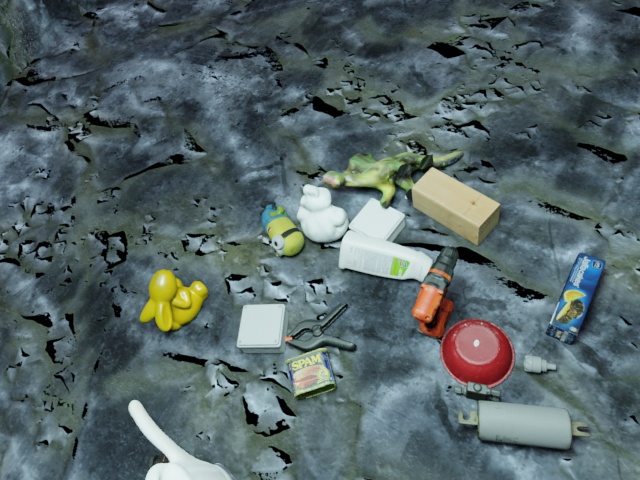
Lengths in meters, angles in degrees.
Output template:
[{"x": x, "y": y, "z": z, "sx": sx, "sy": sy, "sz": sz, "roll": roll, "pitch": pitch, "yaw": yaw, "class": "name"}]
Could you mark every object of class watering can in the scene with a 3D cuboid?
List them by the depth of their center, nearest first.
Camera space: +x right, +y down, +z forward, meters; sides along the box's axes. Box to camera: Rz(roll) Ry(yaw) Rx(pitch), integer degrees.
[{"x": -0.262, "y": 0.477, "z": 1.018, "sx": 0.103, "sy": 0.221, "sz": 0.354, "roll": -39, "pitch": 54, "yaw": 10, "class": "watering can"}]

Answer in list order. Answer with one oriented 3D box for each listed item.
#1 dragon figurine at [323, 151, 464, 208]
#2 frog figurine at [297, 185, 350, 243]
[{"x": 0.184, "y": -0.210, "z": 1.437, "sx": 0.414, "sy": 0.119, "sz": 0.245, "roll": -24, "pitch": 38, "yaw": -33, "class": "dragon figurine"}, {"x": 0.004, "y": -0.068, "z": 1.358, "sx": 0.138, "sy": 0.156, "sz": 0.125, "roll": 16, "pitch": 64, "yaw": 23, "class": "frog figurine"}]
